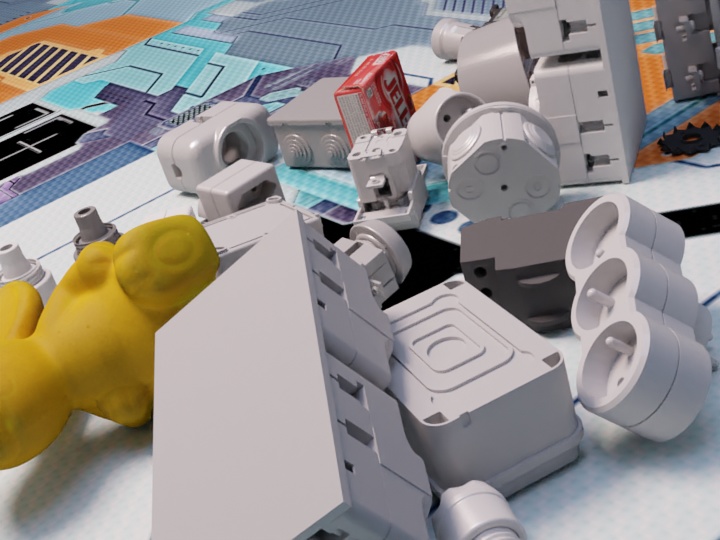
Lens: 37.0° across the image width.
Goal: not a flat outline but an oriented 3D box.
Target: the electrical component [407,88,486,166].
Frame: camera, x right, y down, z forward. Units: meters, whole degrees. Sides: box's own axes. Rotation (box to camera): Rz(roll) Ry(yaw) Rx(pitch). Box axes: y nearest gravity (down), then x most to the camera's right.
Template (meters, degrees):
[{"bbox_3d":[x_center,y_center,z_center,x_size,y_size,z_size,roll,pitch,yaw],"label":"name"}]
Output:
[{"bbox_3d":[0.079,-0.094,0.790,0.044,0.079,0.077,-59,11,-5],"label":"electrical component"}]

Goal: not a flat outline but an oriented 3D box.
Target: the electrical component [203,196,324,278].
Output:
[{"bbox_3d":[-0.065,-0.006,0.727,0.096,0.061,0.062,-22,27,-27],"label":"electrical component"}]

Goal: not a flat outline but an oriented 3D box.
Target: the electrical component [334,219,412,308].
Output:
[{"bbox_3d":[0.000,0.000,0.689,0.055,0.048,0.066,-41,35,-25],"label":"electrical component"}]

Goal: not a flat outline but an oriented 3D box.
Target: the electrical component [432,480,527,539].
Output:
[{"bbox_3d":[0.055,0.118,0.452,0.035,0.035,0.061,-22,30,-9],"label":"electrical component"}]

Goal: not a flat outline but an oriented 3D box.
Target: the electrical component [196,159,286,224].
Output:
[{"bbox_3d":[-0.095,-0.044,0.799,0.077,0.065,0.047,14,41,45],"label":"electrical component"}]

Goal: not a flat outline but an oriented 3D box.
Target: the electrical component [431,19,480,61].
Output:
[{"bbox_3d":[0.099,-0.223,1.048,0.040,0.040,0.046,-35,37,-30],"label":"electrical component"}]

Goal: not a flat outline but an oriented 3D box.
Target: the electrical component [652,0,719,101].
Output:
[{"bbox_3d":[0.256,-0.194,0.817,0.063,0.121,0.078,-10,28,20],"label":"electrical component"}]

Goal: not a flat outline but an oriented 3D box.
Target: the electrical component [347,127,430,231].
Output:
[{"bbox_3d":[0.020,-0.066,0.778,0.042,0.063,0.081,-7,29,17],"label":"electrical component"}]

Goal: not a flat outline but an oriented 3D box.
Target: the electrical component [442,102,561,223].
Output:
[{"bbox_3d":[0.096,-0.068,0.723,0.080,0.080,0.051,-11,34,11],"label":"electrical component"}]

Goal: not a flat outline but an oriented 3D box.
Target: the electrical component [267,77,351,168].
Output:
[{"bbox_3d":[-0.016,-0.127,0.926,0.100,0.048,0.100,5,35,36],"label":"electrical component"}]

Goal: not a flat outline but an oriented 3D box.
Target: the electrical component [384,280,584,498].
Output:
[{"bbox_3d":[0.049,0.061,0.536,0.078,0.057,0.113,-25,28,-14],"label":"electrical component"}]

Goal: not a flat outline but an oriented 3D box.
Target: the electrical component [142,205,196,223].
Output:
[{"bbox_3d":[-0.155,-0.001,0.775,0.076,0.047,0.083,-13,28,7],"label":"electrical component"}]

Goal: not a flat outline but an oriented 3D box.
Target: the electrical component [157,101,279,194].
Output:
[{"bbox_3d":[-0.121,-0.107,0.943,0.059,0.053,0.095,12,39,43],"label":"electrical component"}]

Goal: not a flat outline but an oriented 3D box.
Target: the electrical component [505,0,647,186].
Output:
[{"bbox_3d":[0.151,-0.165,0.751,0.060,0.186,0.105,-3,31,25],"label":"electrical component"}]

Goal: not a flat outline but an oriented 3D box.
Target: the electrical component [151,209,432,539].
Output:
[{"bbox_3d":[-0.036,0.073,0.489,0.105,0.060,0.186,-40,34,20],"label":"electrical component"}]

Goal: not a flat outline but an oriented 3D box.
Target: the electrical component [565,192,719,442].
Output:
[{"bbox_3d":[0.150,0.027,0.539,0.052,0.074,0.138,-50,22,39],"label":"electrical component"}]

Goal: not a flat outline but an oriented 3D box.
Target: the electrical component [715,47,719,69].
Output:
[{"bbox_3d":[0.283,-0.133,0.760,0.048,0.055,0.066,-24,28,-13],"label":"electrical component"}]

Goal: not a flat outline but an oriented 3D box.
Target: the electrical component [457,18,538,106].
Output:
[{"bbox_3d":[0.118,-0.146,0.836,0.064,0.099,0.099,-8,28,31],"label":"electrical component"}]

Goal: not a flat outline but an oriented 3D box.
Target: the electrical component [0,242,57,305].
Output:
[{"bbox_3d":[-0.248,0.010,0.791,0.048,0.062,0.048,-13,28,7],"label":"electrical component"}]

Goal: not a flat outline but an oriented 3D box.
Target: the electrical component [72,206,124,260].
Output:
[{"bbox_3d":[-0.197,-0.017,0.813,0.048,0.062,0.048,-14,27,7],"label":"electrical component"}]
